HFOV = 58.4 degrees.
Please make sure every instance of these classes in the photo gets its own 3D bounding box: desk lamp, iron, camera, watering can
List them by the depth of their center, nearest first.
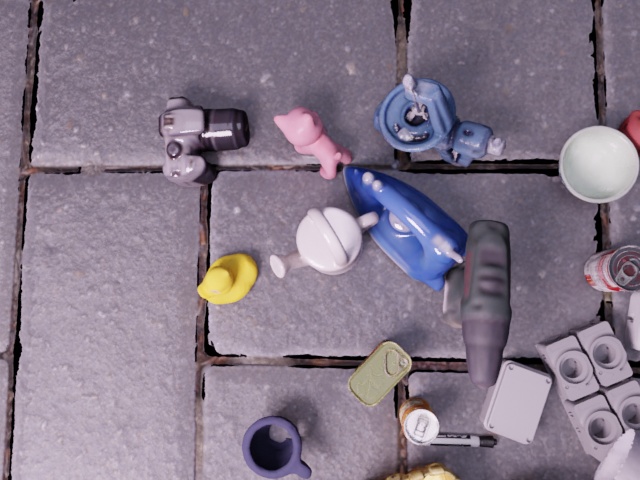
[{"bbox_3d":[0.465,0.352,0.797,0.203,0.213,0.118,31,88,7],"label":"desk lamp"},{"bbox_3d":[0.009,0.005,0.875,0.101,0.194,0.173,40,89,7],"label":"watering can"},{"bbox_3d":[0.127,-0.041,0.897,0.258,0.141,0.118,43,89,7],"label":"iron"},{"bbox_3d":[-0.190,-0.169,0.954,0.136,0.101,0.143,-3,84,4],"label":"camera"}]

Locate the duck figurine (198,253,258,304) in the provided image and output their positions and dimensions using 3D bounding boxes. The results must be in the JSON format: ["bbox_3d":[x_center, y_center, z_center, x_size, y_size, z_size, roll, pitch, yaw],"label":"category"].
[{"bbox_3d":[-0.154,0.062,0.936,0.104,0.086,0.077,-35,83,0],"label":"duck figurine"}]

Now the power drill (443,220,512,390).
[{"bbox_3d":[0.233,0.091,0.843,0.075,0.208,0.230,4,85,5],"label":"power drill"}]

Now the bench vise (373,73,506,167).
[{"bbox_3d":[0.185,-0.194,0.868,0.207,0.220,0.121,4,85,5],"label":"bench vise"}]

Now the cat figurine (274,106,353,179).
[{"bbox_3d":[-0.010,-0.167,0.932,0.127,0.118,0.067,42,89,7],"label":"cat figurine"}]

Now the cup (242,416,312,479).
[{"bbox_3d":[-0.058,0.323,0.899,0.117,0.095,0.092,35,88,7],"label":"cup"}]

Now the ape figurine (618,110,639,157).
[{"bbox_3d":[0.516,-0.172,0.906,0.076,0.092,0.078,-16,83,3],"label":"ape figurine"}]
